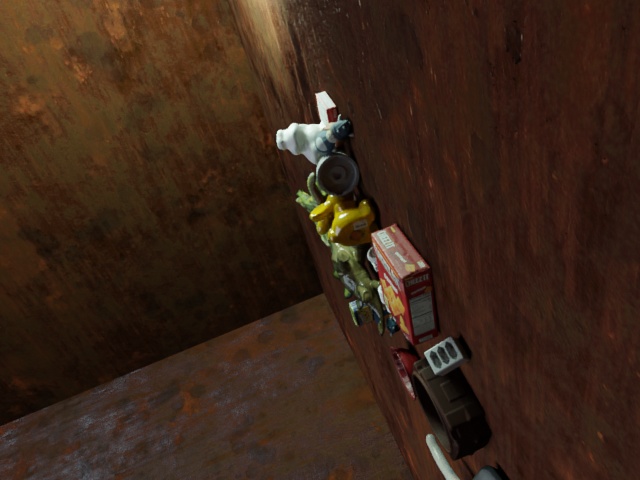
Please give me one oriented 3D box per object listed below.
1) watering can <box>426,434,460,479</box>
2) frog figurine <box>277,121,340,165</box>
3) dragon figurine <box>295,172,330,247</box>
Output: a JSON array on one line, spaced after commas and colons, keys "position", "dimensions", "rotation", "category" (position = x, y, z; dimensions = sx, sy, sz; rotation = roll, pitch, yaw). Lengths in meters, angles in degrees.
[{"position": [0.368, 0.673, 1.331], "dimensions": [0.104, 0.354, 0.220], "rotation": [-22, -25, -7], "category": "watering can"}, {"position": [-0.030, -0.257, 1.376], "dimensions": [0.160, 0.140, 0.120], "rotation": [-22, -26, -6], "category": "frog figurine"}, {"position": [0.006, -0.095, 1.884], "dimensions": [0.122, 0.244, 0.408], "rotation": [-24, -6, -3], "category": "dragon figurine"}]
